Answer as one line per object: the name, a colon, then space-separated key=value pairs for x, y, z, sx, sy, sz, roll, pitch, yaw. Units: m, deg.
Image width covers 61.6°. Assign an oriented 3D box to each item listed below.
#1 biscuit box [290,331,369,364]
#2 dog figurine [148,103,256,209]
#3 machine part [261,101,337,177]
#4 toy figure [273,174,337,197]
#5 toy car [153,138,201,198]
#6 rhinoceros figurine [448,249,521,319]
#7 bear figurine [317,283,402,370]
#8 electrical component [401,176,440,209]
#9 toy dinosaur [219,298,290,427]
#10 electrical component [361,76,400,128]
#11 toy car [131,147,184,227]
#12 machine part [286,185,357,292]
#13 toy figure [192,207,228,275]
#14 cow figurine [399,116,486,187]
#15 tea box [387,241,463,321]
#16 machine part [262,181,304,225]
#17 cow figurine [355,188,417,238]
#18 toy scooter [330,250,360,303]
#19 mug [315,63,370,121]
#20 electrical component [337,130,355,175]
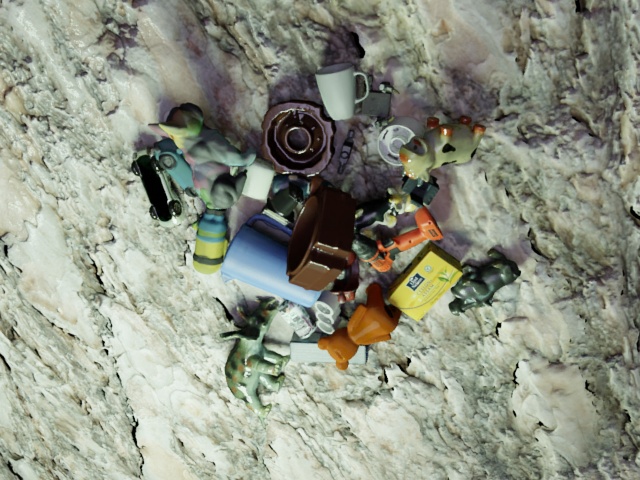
biscuit box: x=0.026 y=0.281 z=1.401 sx=0.203 sy=0.059 sz=0.062 roll=1 pitch=111 yaw=9
dog figurine: x=-0.264 y=-0.181 z=1.151 sx=0.219 sy=0.109 sz=0.191 roll=22 pitch=87 yaw=-34
machine part: x=-0.047 y=-0.228 z=1.200 sx=0.179 sy=0.056 sz=0.179 roll=4 pitch=113 yaw=9
toy figure: x=-0.032 y=-0.122 z=1.241 sx=0.155 sy=0.064 sz=0.058 roll=6 pitch=77 yaw=2
toy car: x=-0.302 y=-0.179 z=1.239 sx=0.103 sy=0.109 sz=0.161 roll=-39 pitch=112 yaw=2
rhinoceros figurine: x=0.380 y=0.107 z=1.268 sx=0.190 sy=0.073 sz=0.112 roll=-41 pitch=112 yaw=20
bear figurine: x=0.097 y=0.220 z=1.323 sx=0.196 sy=0.132 sz=0.120 roll=-40 pitch=102 yaw=22
electrical component: x=0.217 y=-0.114 z=1.171 sx=0.075 sy=0.119 sz=0.047 roll=29 pitch=115 yaw=-1
toy dinosaur: x=-0.192 y=0.348 z=1.440 sx=0.192 sy=0.131 sz=0.404 roll=25 pitch=119 yaw=12
electrical component: x=0.127 y=-0.293 z=1.149 sx=0.078 sy=0.045 sz=0.102 roll=13 pitch=114 yaw=2
toy car: x=-0.391 y=-0.126 z=1.300 sx=0.074 sy=0.056 sz=0.201 roll=-10 pitch=110 yaw=20
machine part: x=-0.002 y=-0.004 z=1.184 sx=0.087 sy=0.201 sz=0.201 roll=16 pitch=150 yaw=-18
toy figure: x=-0.271 y=-0.002 z=1.313 sx=0.082 sy=0.089 sz=0.180 roll=24 pitch=119 yaw=18
cow figurine: x=0.244 y=-0.186 z=1.116 sx=0.195 sy=0.086 sz=0.127 roll=-12 pitch=126 yaw=-31
tea box: x=0.248 y=0.099 z=1.283 sx=0.098 sy=0.068 sz=0.169 roll=33 pitch=115 yaw=-6
machine part: x=-0.079 y=-0.080 z=1.228 sx=0.084 sy=0.039 sz=0.139 roll=34 pitch=146 yaw=-9
cow figurine: x=0.133 y=-0.068 z=1.208 sx=0.167 sy=0.098 sz=0.068 roll=-30 pitch=63 yaw=19
toy scooter: x=0.052 y=0.075 z=1.269 sx=0.075 sy=0.135 sz=0.183 roll=-7 pitch=110 yaw=14
mug: x=0.053 y=-0.313 z=1.138 sx=0.110 sy=0.081 sz=0.107 roll=-3 pitch=121 yaw=14
electrical component: x=0.058 y=-0.195 z=1.191 sx=0.021 sy=0.063 sz=0.094 roll=17 pitch=113 yaw=2
